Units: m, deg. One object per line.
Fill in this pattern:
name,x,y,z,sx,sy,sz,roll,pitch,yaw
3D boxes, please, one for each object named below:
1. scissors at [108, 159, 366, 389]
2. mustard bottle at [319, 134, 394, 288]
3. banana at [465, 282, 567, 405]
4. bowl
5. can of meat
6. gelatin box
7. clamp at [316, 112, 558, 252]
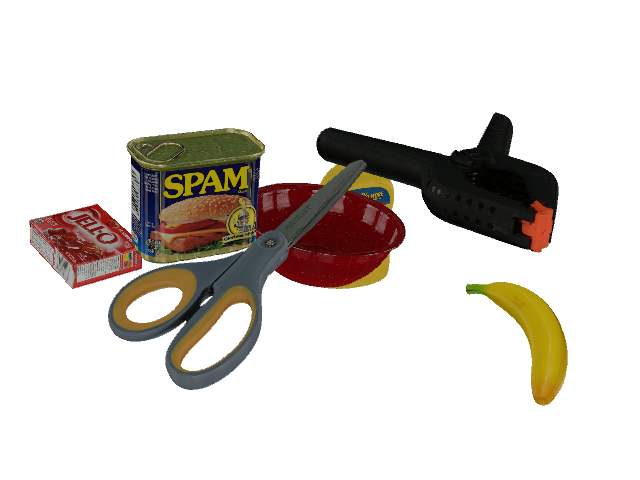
scissors,-0.050,0.006,0.626,0.096,0.016,0.201,12,45,18
mustard bottle,0.041,-0.037,1.294,0.096,0.192,0.058,-7,29,-19
banana,0.222,0.099,1.134,0.069,0.037,0.198,-27,36,1
bowl,-0.002,0.000,1.033,0.162,0.055,0.162,8,25,-4
can of meat,-0.096,-0.035,0.824,0.101,0.084,0.057,-9,29,-26
gelatin box,-0.219,0.003,0.995,0.073,0.030,0.089,-17,40,-36
clamp,0.095,-0.046,0.760,0.164,0.036,0.210,-5,26,-13
